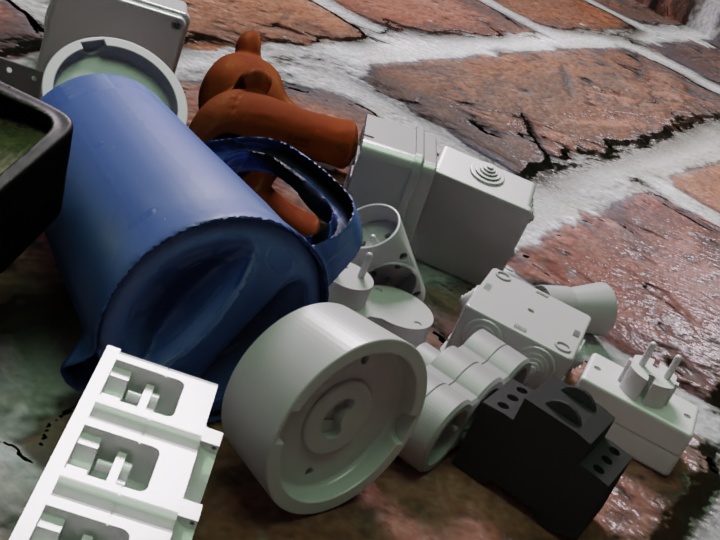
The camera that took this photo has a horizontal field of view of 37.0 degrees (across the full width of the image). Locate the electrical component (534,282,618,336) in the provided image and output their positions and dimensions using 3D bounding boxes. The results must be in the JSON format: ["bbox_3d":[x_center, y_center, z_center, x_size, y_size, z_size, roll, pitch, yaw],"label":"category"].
[{"bbox_3d":[0.169,0.030,0.870,0.065,0.044,0.044,3,32,-25],"label":"electrical component"}]

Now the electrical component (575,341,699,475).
[{"bbox_3d":[0.196,0.085,0.747,0.083,0.075,0.047,28,27,12],"label":"electrical component"}]

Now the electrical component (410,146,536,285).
[{"bbox_3d":[0.088,-0.044,0.882,0.100,0.099,0.048,23,39,1],"label":"electrical component"}]

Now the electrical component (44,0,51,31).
[{"bbox_3d":[-0.227,-0.215,0.954,0.108,0.108,0.060,17,33,-10],"label":"electrical component"}]

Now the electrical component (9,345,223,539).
[{"bbox_3d":[-0.104,0.113,0.442,0.062,0.089,0.150,19,26,-6],"label":"electrical component"}]

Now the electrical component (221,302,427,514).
[{"bbox_3d":[-0.024,0.069,0.576,0.108,0.108,0.060,-5,31,-44],"label":"electrical component"}]

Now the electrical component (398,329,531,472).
[{"bbox_3d":[0.047,0.071,0.683,0.074,0.052,0.138,34,28,22],"label":"electrical component"}]

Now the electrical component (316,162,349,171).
[{"bbox_3d":[-0.022,-0.111,0.986,0.078,0.040,0.040,12,28,-21],"label":"electrical component"}]

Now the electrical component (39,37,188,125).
[{"bbox_3d":[-0.191,-0.113,0.810,0.108,0.060,0.108,12,61,-23],"label":"electrical component"}]

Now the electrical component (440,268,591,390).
[{"bbox_3d":[0.116,0.048,0.784,0.100,0.048,0.100,28,27,10],"label":"electrical component"}]

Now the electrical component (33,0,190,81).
[{"bbox_3d":[-0.209,-0.184,0.902,0.109,0.108,0.056,14,25,-17],"label":"electrical component"}]

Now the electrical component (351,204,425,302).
[{"bbox_3d":[0.000,0.000,0.767,0.079,0.077,0.044,-16,45,6],"label":"electrical component"}]

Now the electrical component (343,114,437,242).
[{"bbox_3d":[0.015,-0.052,0.823,0.057,0.113,0.078,17,26,-5],"label":"electrical component"}]

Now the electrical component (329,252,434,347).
[{"bbox_3d":[-0.014,0.018,0.711,0.138,0.073,0.052,12,28,-21],"label":"electrical component"}]
